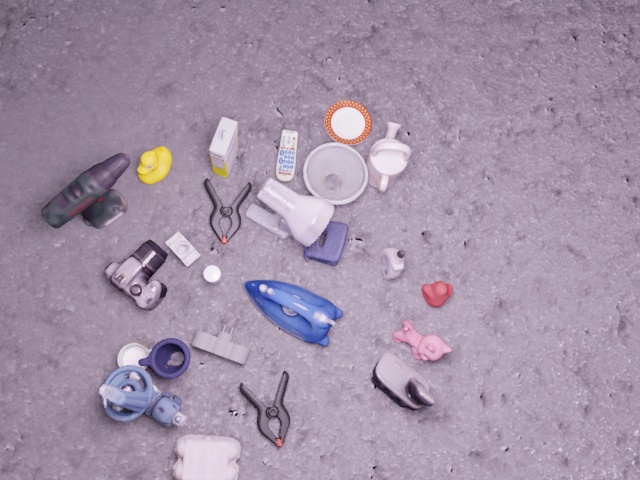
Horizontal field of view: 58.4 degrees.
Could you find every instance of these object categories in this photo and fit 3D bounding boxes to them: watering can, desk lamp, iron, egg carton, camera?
[{"bbox_3d":[0.170,-0.213,1.444,0.101,0.194,0.173,-11,79,-8],"label":"watering can"},{"bbox_3d":[-0.077,-0.068,1.378,0.203,0.213,0.118,30,77,1],"label":"desk lamp"},{"bbox_3d":[-0.073,0.154,1.368,0.258,0.141,0.119,26,77,0],"label":"iron"},{"bbox_3d":[-0.258,0.503,1.311,0.150,0.069,0.107,4,78,-5],"label":"egg carton"},{"bbox_3d":[-0.420,0.075,1.370,0.143,0.100,0.137,39,77,3],"label":"camera"}]

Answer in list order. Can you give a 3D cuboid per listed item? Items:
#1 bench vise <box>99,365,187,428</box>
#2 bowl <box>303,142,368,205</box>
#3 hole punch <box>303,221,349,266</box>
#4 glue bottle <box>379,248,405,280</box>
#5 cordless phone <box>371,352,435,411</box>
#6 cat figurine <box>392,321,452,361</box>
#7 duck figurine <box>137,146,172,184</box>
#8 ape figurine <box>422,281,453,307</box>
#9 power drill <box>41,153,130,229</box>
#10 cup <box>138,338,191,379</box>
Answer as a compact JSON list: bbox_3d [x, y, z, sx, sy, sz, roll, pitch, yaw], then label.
[{"bbox_3d":[-0.389,0.342,1.255,0.207,0.219,0.121,10,77,-3],"label":"bench vise"},{"bbox_3d":[0.037,-0.163,1.481,0.167,0.074,0.167,1,78,-5],"label":"bowl"},{"bbox_3d":[0.013,0.005,1.434,0.101,0.091,0.109,16,77,-2],"label":"hole punch"},{"bbox_3d":[0.182,0.049,1.400,0.037,0.173,0.078,-10,79,-7],"label":"glue bottle"},{"bbox_3d":[0.200,0.331,1.335,0.147,0.185,0.094,36,77,3],"label":"cordless phone"},{"bbox_3d":[0.249,0.249,1.392,0.128,0.117,0.067,37,77,3],"label":"cat figurine"},{"bbox_3d":[-0.420,-0.198,1.437,0.077,0.086,0.105,34,77,2],"label":"duck figurine"},{"bbox_3d":[0.296,0.128,1.436,0.078,0.092,0.076,18,77,-1],"label":"ape figurine"},{"bbox_3d":[-0.525,-0.103,1.343,0.230,0.208,0.075,-39,84,-12],"label":"power drill"},{"bbox_3d":[-0.356,0.279,1.336,0.118,0.095,0.092,-8,79,-7],"label":"cup"}]
